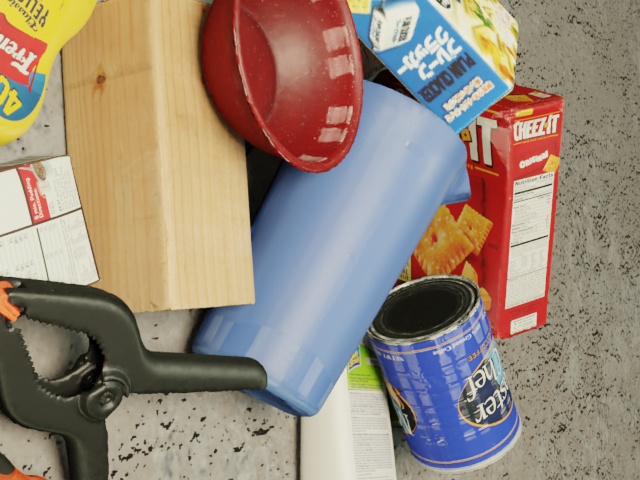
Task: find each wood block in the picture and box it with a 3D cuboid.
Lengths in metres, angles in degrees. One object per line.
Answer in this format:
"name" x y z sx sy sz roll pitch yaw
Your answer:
"wood block" -0.111 -0.054 0.730 0.090 0.091 0.206 0 85 -56

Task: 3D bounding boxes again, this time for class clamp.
"clamp" -0.141 0.100 0.656 0.164 0.036 0.209 -52 132 -6

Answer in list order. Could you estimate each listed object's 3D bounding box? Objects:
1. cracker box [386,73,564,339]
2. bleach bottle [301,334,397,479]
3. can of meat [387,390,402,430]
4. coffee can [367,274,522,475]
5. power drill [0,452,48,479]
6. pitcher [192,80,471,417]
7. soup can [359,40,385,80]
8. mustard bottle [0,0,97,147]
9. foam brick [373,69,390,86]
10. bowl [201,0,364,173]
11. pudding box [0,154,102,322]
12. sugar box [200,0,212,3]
"cracker box" 0.130 -0.037 0.968 0.071 0.164 0.214 -16 116 -33
"bleach bottle" 0.024 0.139 0.928 0.102 0.068 0.251 16 69 -57
"can of meat" 0.087 0.134 1.027 0.083 0.058 0.102 23 66 -50
"coffee can" 0.107 0.115 0.918 0.102 0.103 0.140 -50 127 -47
"power drill" -0.226 0.142 0.560 0.187 0.057 0.184 58 46 -35
"pitcher" -0.005 0.001 0.814 0.242 0.149 0.145 -61 147 -14
"soup can" 0.039 -0.183 0.954 0.102 0.069 0.068 -37 122 -10
"mustard bottle" -0.203 -0.111 0.632 0.096 0.058 0.191 47 49 -41
"foam brick" 0.076 -0.134 1.055 0.078 0.051 0.053 -51 126 -47
"bowl" -0.032 -0.122 0.726 0.161 0.055 0.162 16 72 -57
"pudding box" -0.192 0.001 0.649 0.113 0.039 0.090 -25 108 -52
"sugar box" -0.121 -0.234 0.785 0.176 0.048 0.093 50 45 -44
